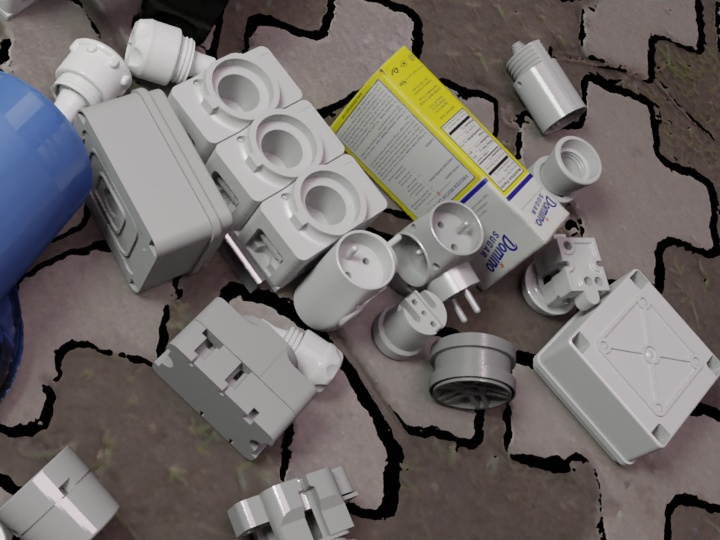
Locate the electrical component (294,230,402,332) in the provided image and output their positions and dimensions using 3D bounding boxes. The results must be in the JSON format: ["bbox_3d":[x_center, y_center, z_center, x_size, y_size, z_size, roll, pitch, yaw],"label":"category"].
[{"bbox_3d":[0.000,0.000,0.750,0.044,0.077,0.079,50,54,3],"label":"electrical component"}]

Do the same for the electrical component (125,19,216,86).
[{"bbox_3d":[-0.136,-0.154,0.778,0.062,0.043,0.043,14,60,-21],"label":"electrical component"}]

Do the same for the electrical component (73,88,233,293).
[{"bbox_3d":[-0.139,-0.053,0.705,0.057,0.078,0.113,-24,78,-31],"label":"electrical component"}]

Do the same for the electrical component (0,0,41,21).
[{"bbox_3d":[-0.273,-0.284,0.763,0.186,0.060,0.105,44,55,-1],"label":"electrical component"}]

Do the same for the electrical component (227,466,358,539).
[{"bbox_3d":[-0.035,0.161,0.665,0.078,0.058,0.057,-13,70,-31],"label":"electrical component"}]

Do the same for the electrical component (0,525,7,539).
[{"bbox_3d":[-0.215,0.155,0.577,0.045,0.055,0.045,11,61,-22],"label":"electrical component"}]

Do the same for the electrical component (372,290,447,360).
[{"bbox_3d":[0.036,0.039,0.768,0.040,0.046,0.040,11,61,-22],"label":"electrical component"}]

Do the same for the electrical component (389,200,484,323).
[{"bbox_3d":[0.061,0.001,0.780,0.044,0.077,0.079,-23,78,-34],"label":"electrical component"}]

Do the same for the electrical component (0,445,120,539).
[{"bbox_3d":[-0.171,0.136,0.611,0.047,0.055,0.055,47,55,-4],"label":"electrical component"}]

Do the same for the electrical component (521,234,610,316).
[{"bbox_3d":[0.158,0.006,0.840,0.048,0.055,0.066,-1,66,-27],"label":"electrical component"}]

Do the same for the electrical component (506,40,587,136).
[{"bbox_3d":[0.156,-0.162,0.930,0.043,0.043,0.081,-24,78,-34],"label":"electrical component"}]

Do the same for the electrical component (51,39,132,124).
[{"bbox_3d":[-0.190,-0.123,0.736,0.048,0.048,0.062,33,62,-9],"label":"electrical component"}]

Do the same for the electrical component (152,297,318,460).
[{"bbox_3d":[-0.078,0.067,0.693,0.089,0.050,0.055,44,55,-1],"label":"electrical component"}]

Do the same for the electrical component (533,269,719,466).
[{"bbox_3d":[0.208,0.074,0.831,0.108,0.056,0.109,49,55,2],"label":"electrical component"}]

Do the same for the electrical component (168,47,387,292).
[{"bbox_3d":[-0.063,-0.075,0.765,0.089,0.062,0.150,-34,84,-35],"label":"electrical component"}]

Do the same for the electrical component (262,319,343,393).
[{"bbox_3d":[-0.044,0.054,0.727,0.061,0.035,0.035,34,55,-6],"label":"electrical component"}]

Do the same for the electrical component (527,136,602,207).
[{"bbox_3d":[0.165,-0.078,0.885,0.045,0.055,0.045,11,61,-22],"label":"electrical component"}]
